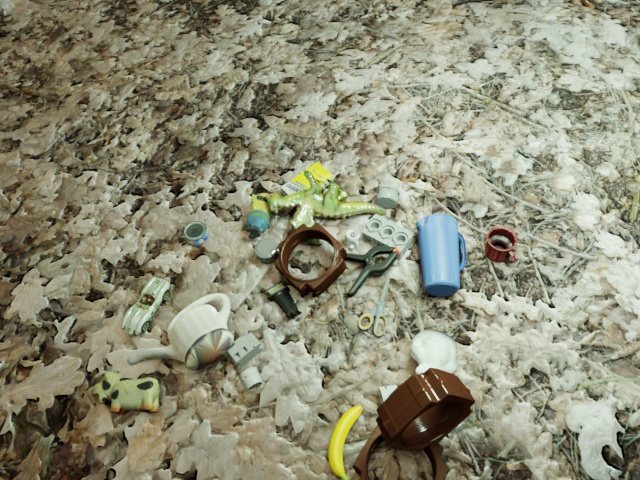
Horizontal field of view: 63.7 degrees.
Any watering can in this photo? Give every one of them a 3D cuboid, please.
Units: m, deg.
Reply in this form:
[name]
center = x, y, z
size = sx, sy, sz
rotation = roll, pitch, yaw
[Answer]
[watering can]
center = -0.396, 0.301, 1.521
size = 0.350, 0.102, 0.227
rotation = -39, 42, -12

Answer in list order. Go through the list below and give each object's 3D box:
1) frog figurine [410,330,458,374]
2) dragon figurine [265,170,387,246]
[frog figurine]
center = 0.309, 0.334, 1.423
size = 0.137, 0.120, 0.163
rotation = 31, 49, 4
[dragon figurine]
center = 0.005, -0.090, 1.785
size = 0.411, 0.121, 0.245
rotation = 25, 80, 3
